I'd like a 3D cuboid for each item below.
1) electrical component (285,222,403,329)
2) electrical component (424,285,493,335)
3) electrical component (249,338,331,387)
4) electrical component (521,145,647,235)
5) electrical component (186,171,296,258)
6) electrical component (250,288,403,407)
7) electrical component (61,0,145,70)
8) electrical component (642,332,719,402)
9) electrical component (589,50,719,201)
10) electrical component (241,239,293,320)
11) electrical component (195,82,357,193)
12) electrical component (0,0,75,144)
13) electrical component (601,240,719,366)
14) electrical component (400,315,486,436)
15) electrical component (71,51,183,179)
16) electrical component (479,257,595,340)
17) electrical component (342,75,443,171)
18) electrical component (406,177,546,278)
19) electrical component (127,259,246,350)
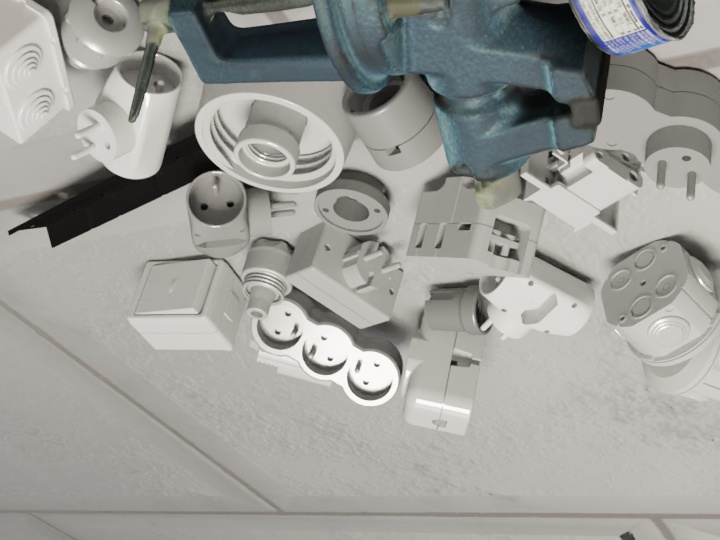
[{"bbox_3d":[0.000,0.000,0.838,0.083,0.047,0.076,35,146,-27],"label":"electrical component"},{"bbox_3d":[0.080,0.032,0.865,0.046,0.040,0.040,-1,146,32],"label":"electrical component"},{"bbox_3d":[-0.061,0.076,0.984,0.081,0.043,0.043,15,149,-2],"label":"electrical component"},{"bbox_3d":[0.144,-0.063,0.685,0.081,0.042,0.064,28,142,-23],"label":"electrical component"},{"bbox_3d":[-0.087,-0.042,0.802,0.079,0.043,0.077,-7,164,-6],"label":"electrical component"},{"bbox_3d":[-0.026,0.061,0.934,0.138,0.073,0.052,30,104,-1],"label":"electrical component"},{"bbox_3d":[-0.167,-0.146,0.674,0.048,0.048,0.062,29,152,-23],"label":"electrical component"},{"bbox_3d":[0.253,0.059,0.800,0.051,0.080,0.080,20,148,-20],"label":"electrical component"},{"bbox_3d":[0.184,-0.073,0.622,0.138,0.073,0.052,19,148,-8],"label":"electrical component"},{"bbox_3d":[-0.075,0.010,0.867,0.043,0.062,0.043,10,148,6],"label":"electrical component"},{"bbox_3d":[-0.055,-0.094,0.696,0.108,0.060,0.108,10,148,6],"label":"electrical component"},{"bbox_3d":[-0.236,-0.138,0.680,0.100,0.048,0.099,33,152,15],"label":"electrical component"},{"bbox_3d":[0.214,0.023,0.759,0.051,0.080,0.080,40,141,-27],"label":"electrical component"},{"bbox_3d":[0.068,0.083,0.895,0.059,0.095,0.053,12,148,4],"label":"electrical component"},{"bbox_3d":[-0.158,-0.095,0.706,0.044,0.079,0.077,40,136,14],"label":"electrical component"},{"bbox_3d":[0.124,0.026,0.821,0.077,0.043,0.079,26,128,-19],"label":"electrical component"},{"bbox_3d":[0.021,-0.097,0.668,0.055,0.055,0.047,-9,138,33],"label":"electrical component"},{"bbox_3d":[0.078,-0.029,0.730,0.050,0.055,0.089,17,174,-26],"label":"electrical component"},{"bbox_3d":[-0.155,0.029,0.929,0.096,0.061,0.061,-1,145,24],"label":"electrical component"}]
